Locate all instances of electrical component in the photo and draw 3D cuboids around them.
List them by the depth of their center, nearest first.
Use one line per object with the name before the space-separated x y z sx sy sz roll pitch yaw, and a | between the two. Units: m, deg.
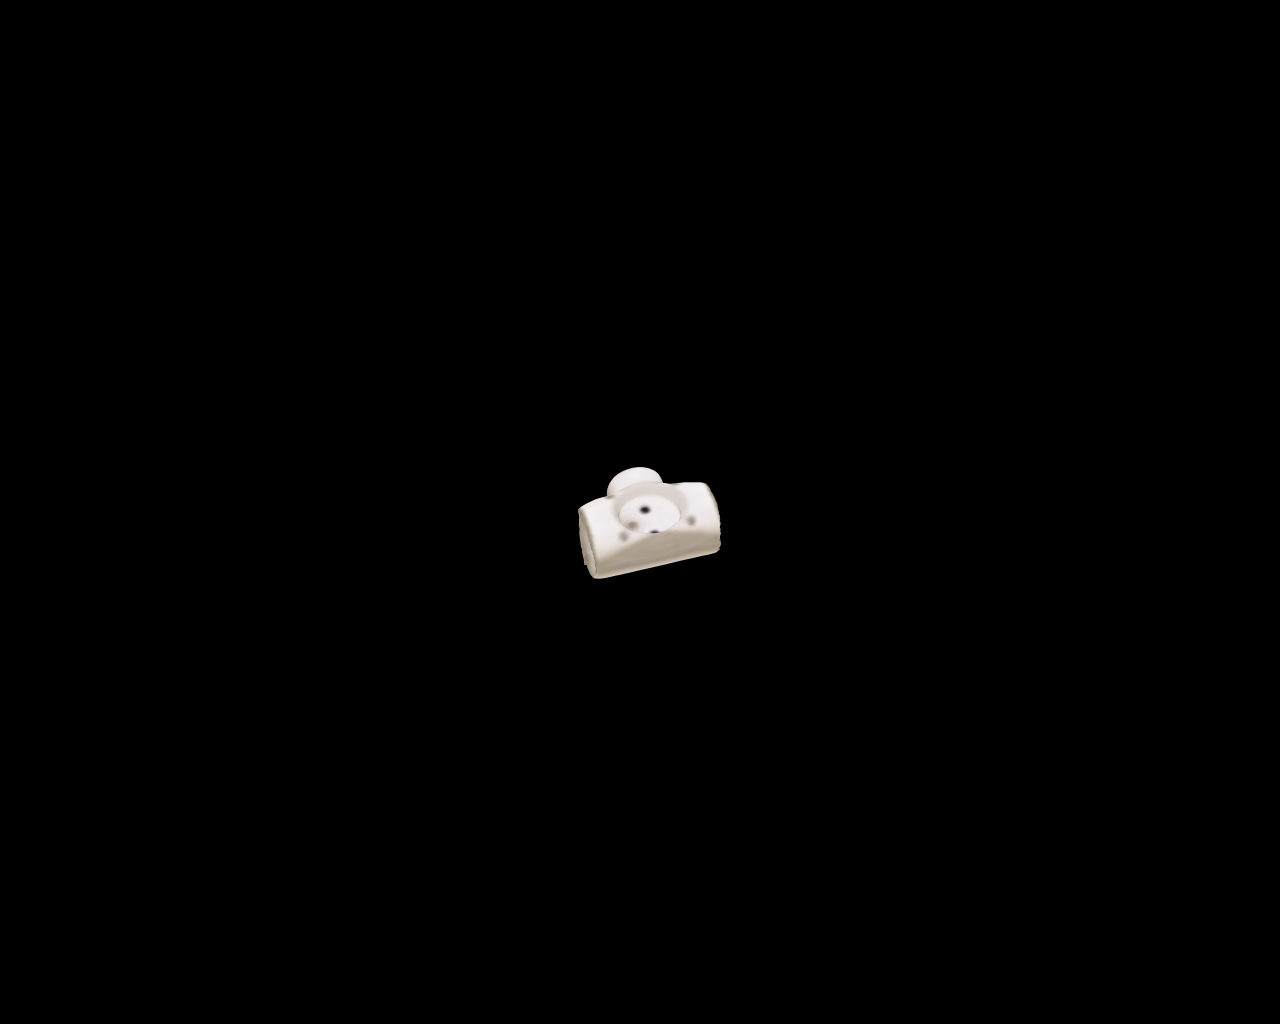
electrical component | 0.001 -0.003 0.650 0.077 0.079 0.044 -12 -39 -10
